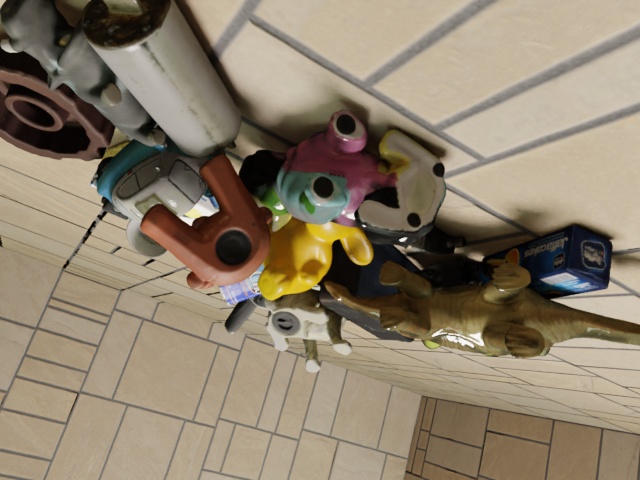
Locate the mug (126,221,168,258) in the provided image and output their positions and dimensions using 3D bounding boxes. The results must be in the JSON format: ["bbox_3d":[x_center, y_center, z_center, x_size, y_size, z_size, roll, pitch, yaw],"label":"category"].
[{"bbox_3d":[-0.279,-0.038,0.946,0.081,0.109,0.107,23,-156,-5],"label":"mug"}]

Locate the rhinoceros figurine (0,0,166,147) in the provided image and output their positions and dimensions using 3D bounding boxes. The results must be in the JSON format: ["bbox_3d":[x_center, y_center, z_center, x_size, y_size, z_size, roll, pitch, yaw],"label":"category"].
[{"bbox_3d":[-0.221,-0.168,0.536,0.112,0.073,0.190,19,168,28],"label":"rhinoceros figurine"}]

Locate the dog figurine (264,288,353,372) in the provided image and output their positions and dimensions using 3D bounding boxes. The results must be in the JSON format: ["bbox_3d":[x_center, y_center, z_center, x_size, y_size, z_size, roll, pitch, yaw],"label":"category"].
[{"bbox_3d":[-0.009,0.107,0.944,0.121,0.191,0.172,-25,115,26],"label":"dog figurine"}]

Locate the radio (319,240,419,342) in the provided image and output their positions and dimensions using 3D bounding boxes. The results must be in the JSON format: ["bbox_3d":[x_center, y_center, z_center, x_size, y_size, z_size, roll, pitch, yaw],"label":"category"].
[{"bbox_3d":[0.094,0.080,0.893,0.073,0.131,0.229,0,156,37],"label":"radio"}]

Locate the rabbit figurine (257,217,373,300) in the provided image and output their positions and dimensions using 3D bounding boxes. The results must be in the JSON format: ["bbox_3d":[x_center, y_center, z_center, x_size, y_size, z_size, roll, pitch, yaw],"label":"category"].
[{"bbox_3d":[-0.002,-0.002,0.742,0.162,0.122,0.173,9,134,-29],"label":"rabbit figurine"}]

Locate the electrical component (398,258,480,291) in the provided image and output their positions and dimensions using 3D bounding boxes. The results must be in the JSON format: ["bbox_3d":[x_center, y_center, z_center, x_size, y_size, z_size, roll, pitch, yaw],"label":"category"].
[{"bbox_3d":[0.206,0.081,0.865,0.134,0.058,0.114,-17,150,29],"label":"electrical component"}]

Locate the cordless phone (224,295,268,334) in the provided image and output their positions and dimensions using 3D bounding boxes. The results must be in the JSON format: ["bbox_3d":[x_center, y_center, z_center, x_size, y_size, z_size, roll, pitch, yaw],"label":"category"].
[{"bbox_3d":[-0.138,0.135,1.148,0.088,0.184,0.147,36,-179,-32],"label":"cordless phone"}]

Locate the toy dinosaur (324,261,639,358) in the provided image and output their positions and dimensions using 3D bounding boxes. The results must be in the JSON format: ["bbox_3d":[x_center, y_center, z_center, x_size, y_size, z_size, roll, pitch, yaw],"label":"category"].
[{"bbox_3d":[0.231,0.101,0.689,0.472,0.105,0.198,8,167,19],"label":"toy dinosaur"}]

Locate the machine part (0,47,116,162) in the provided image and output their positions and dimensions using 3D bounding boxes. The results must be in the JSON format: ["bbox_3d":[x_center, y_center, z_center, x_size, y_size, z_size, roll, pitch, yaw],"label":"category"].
[{"bbox_3d":[-0.329,-0.160,0.628,0.179,0.056,0.179,10,154,5],"label":"machine part"}]

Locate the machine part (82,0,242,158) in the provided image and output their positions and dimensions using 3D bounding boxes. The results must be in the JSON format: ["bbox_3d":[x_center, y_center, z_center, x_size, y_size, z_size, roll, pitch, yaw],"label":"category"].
[{"bbox_3d":[-0.136,-0.148,0.493,0.079,0.079,0.243,11,163,17],"label":"machine part"}]

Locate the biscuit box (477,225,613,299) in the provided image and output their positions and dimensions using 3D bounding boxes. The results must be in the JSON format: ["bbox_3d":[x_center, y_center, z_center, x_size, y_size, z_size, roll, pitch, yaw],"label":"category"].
[{"bbox_3d":[0.286,0.040,0.707,0.059,0.063,0.202,21,162,-10],"label":"biscuit box"}]

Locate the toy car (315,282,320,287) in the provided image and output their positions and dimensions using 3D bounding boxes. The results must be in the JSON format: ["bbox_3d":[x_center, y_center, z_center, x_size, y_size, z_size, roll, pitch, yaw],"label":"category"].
[{"bbox_3d":[-0.087,0.047,1.036,0.202,0.089,0.053,12,125,12],"label":"toy car"}]

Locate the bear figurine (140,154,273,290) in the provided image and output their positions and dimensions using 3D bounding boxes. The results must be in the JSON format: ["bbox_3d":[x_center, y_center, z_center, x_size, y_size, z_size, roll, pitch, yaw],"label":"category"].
[{"bbox_3d":[-0.122,-0.007,0.627,0.132,0.120,0.196,50,169,-11],"label":"bear figurine"}]

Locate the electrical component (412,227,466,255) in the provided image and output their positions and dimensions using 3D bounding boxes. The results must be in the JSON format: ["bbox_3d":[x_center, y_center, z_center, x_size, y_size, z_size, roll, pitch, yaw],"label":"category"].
[{"bbox_3d":[0.159,-0.001,0.767,0.063,0.021,0.094,29,159,-34],"label":"electrical component"}]

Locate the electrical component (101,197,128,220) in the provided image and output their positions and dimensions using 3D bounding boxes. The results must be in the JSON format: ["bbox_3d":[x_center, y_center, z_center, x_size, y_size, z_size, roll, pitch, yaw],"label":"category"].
[{"bbox_3d":[-0.332,-0.075,0.905,0.047,0.075,0.119,26,156,-27],"label":"electrical component"}]

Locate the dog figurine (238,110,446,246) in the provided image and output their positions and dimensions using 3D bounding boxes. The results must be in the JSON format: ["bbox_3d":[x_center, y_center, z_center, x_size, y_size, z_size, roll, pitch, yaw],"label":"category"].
[{"bbox_3d":[0.011,-0.055,0.610,0.191,0.108,0.219,20,167,-20],"label":"dog figurine"}]

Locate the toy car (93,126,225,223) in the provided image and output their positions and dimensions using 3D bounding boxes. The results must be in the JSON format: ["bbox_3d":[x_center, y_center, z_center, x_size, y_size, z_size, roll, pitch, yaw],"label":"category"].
[{"bbox_3d":[-0.195,-0.071,0.650,0.162,0.103,0.109,-29,133,10],"label":"toy car"}]
